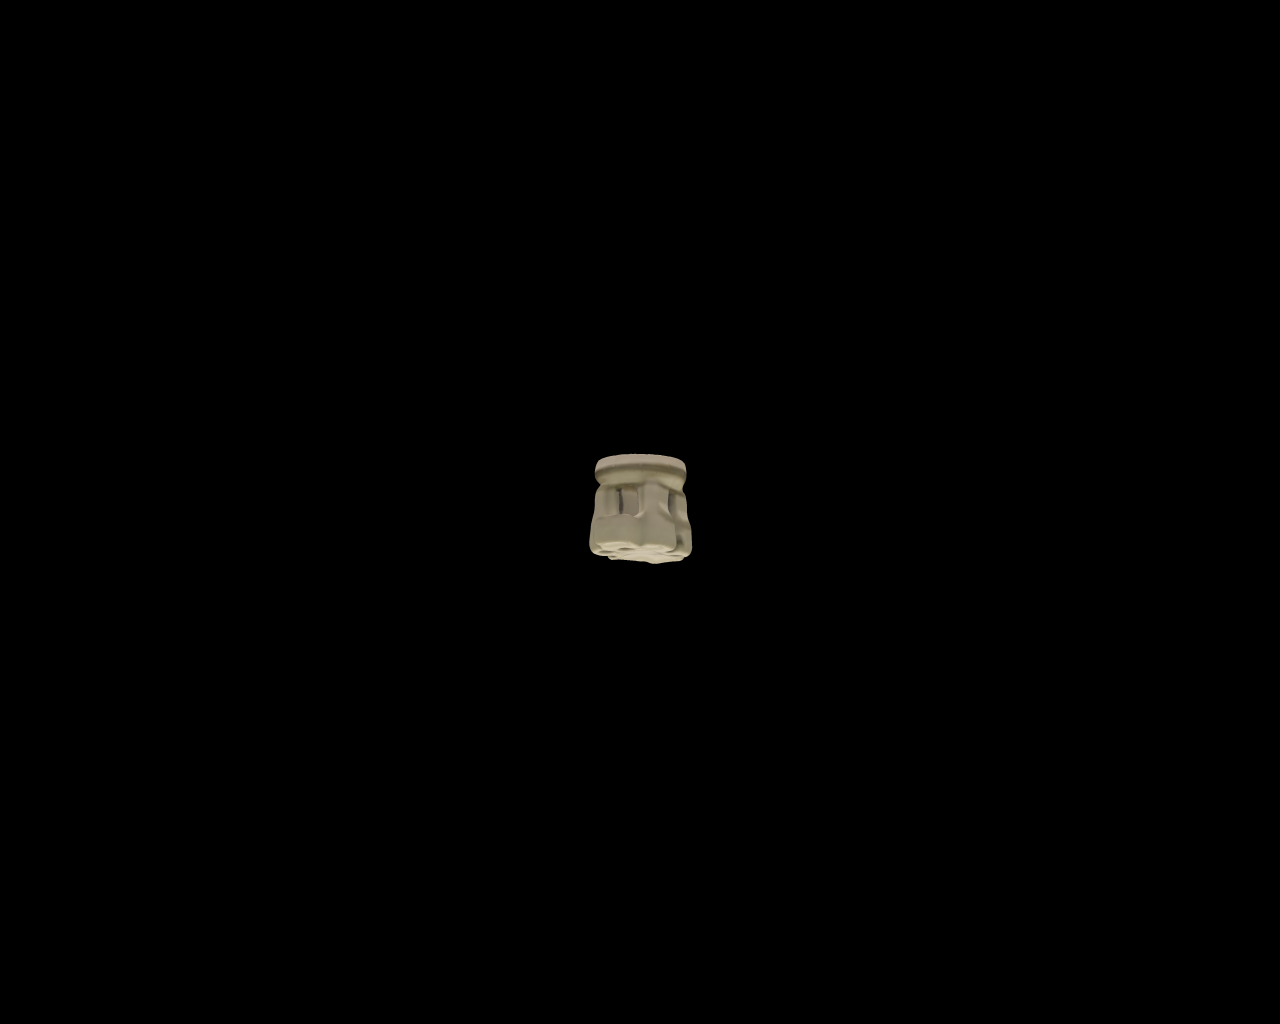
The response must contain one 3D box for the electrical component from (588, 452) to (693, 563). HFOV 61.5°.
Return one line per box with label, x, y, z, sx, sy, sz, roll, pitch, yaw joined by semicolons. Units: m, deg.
electrical component;0.001;-0.003;0.650;0.058;0.057;0.078;-6;-13;27
